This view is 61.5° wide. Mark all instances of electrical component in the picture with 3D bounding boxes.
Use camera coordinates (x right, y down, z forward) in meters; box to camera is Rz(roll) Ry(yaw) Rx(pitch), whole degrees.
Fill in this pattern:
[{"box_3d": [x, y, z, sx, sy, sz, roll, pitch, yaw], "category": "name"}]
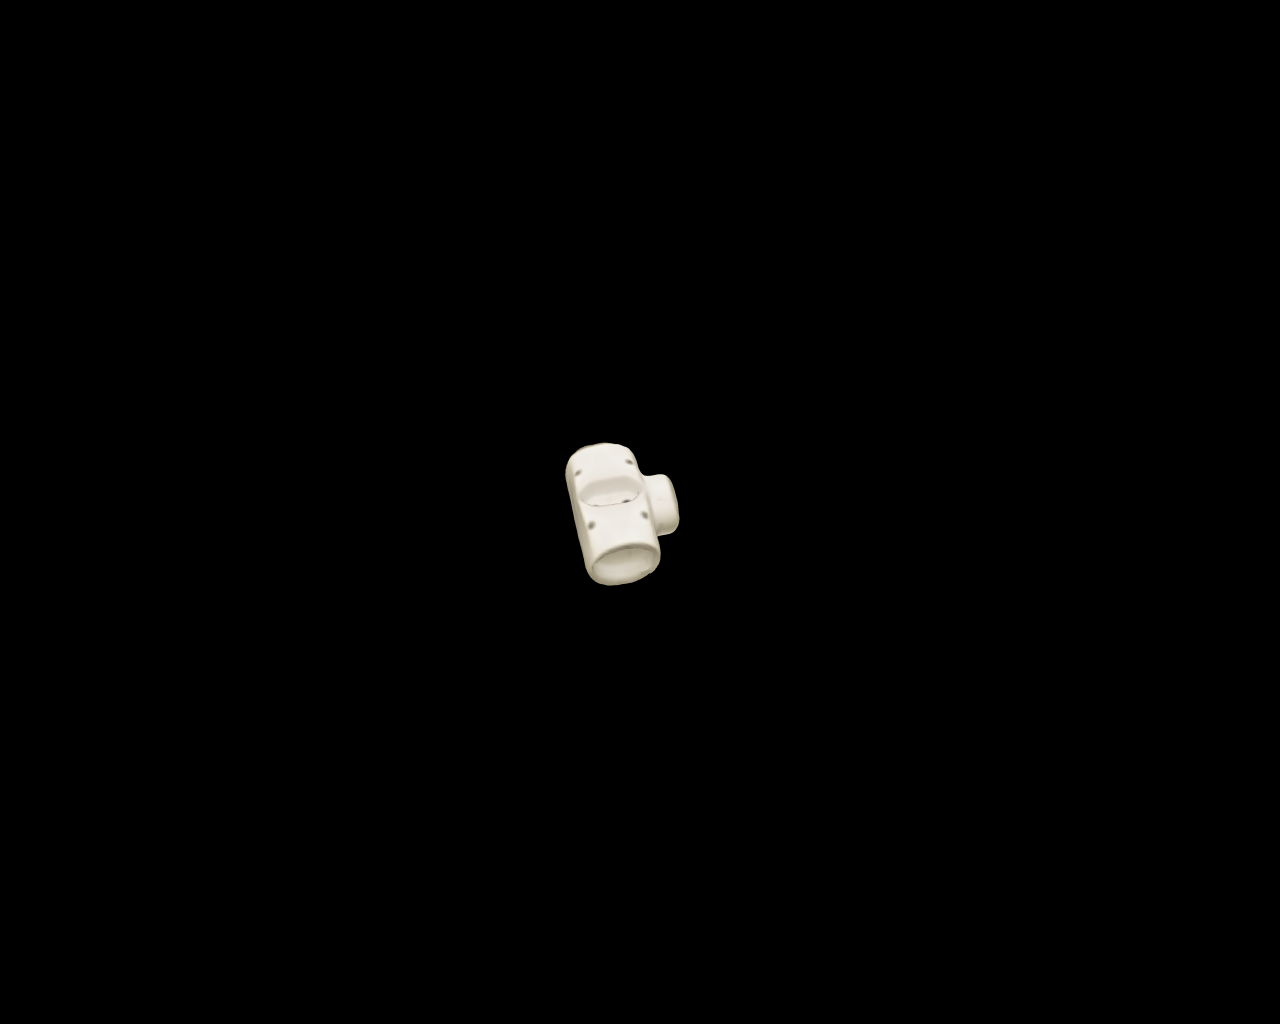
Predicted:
[{"box_3d": [0.001, -0.003, 0.650, 0.079, 0.077, 0.043, -9, -36, -7], "category": "electrical component"}]
